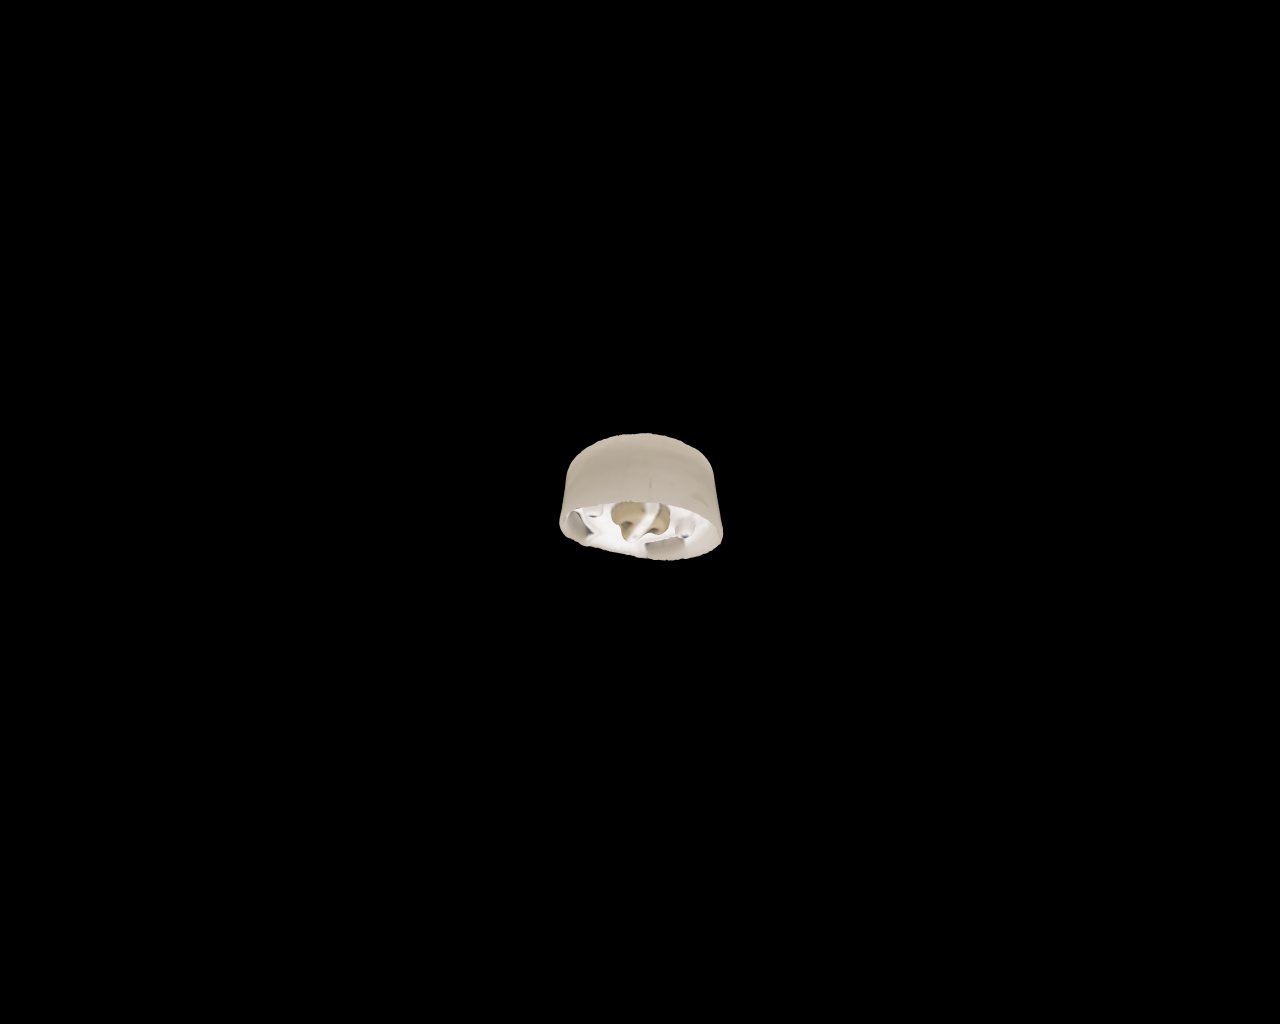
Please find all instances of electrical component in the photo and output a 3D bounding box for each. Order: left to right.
[{"bbox_3d":[0.001,-0.003,0.650,0.099,0.064,0.099,0,-33,0],"label":"electrical component"}]
